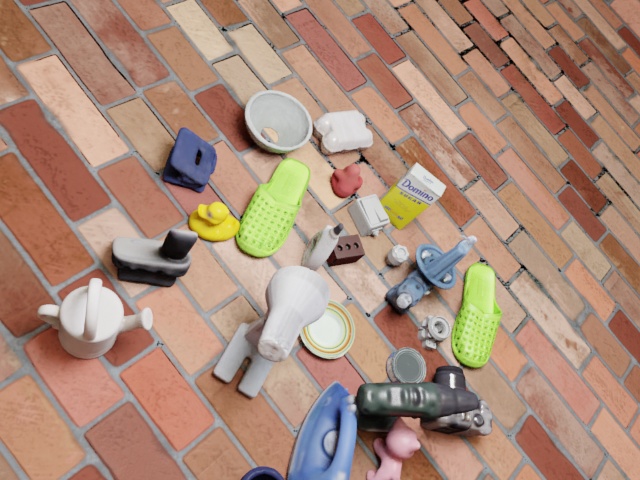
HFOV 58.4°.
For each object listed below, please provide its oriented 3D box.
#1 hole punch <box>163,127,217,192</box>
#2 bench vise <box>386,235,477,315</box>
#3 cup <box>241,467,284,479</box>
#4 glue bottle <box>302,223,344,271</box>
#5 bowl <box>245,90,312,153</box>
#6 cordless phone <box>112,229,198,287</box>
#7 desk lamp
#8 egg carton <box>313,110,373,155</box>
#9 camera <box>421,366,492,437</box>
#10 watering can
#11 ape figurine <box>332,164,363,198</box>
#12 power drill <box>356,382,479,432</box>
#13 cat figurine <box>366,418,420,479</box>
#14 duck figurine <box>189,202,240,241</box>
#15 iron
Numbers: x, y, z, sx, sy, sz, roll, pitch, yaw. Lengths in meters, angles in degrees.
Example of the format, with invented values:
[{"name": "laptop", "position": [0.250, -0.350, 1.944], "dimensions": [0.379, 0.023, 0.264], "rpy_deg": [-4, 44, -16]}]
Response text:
[{"name": "hole punch", "position": [-0.271, -0.172, 1.222], "dimensions": [0.101, 0.091, 0.108], "rpy_deg": [17, 60, -17]}, {"name": "bench vise", "position": [0.259, 0.080, 1.278], "dimensions": [0.121, 0.219, 0.207], "rpy_deg": [33, 56, -8]}, {"name": "cup", "position": [-0.118, 0.455, 0.988], "dimensions": [0.092, 0.094, 0.118], "rpy_deg": [41, 56, -2]}, {"name": "glue bottle", "position": [0.011, 0.004, 1.223], "dimensions": [0.037, 0.173, 0.078], "rpy_deg": [20, 59, -16]}, {"name": "bowl", "position": [-0.107, -0.268, 1.359], "dimensions": [0.168, 0.074, 0.167], "rpy_deg": [11, 62, -21]}, {"name": "cordless phone", "position": [-0.304, 0.011, 1.060], "dimensions": [0.148, 0.184, 0.094], "rpy_deg": [6, 63, -23]}, {"name": "desk lamp", "position": [-0.084, 0.171, 1.071], "dimensions": [0.118, 0.213, 0.203], "rpy_deg": [33, 56, -8]}, {"name": "egg carton", "position": [0.058, -0.271, 1.443], "dimensions": [0.151, 0.069, 0.107], "rpy_deg": [-15, 73, -31]}, {"name": "camera", "position": [0.301, 0.347, 1.240], "dimensions": [0.143, 0.100, 0.137], "rpy_deg": [16, 60, -18]}, {"name": "watering can", "position": [-0.375, 0.126, 0.963], "dimensions": [0.173, 0.193, 0.101], "rpy_deg": [-12, 72, -30]}, {"name": "ape figurine", "position": [0.070, -0.150, 1.376], "dimensions": [0.078, 0.092, 0.076], "rpy_deg": [33, 56, -8]}, {"name": "power drill", "position": [0.160, 0.323, 1.118], "dimensions": [0.230, 0.208, 0.075], "rpy_deg": [9, 62, -22]}, {"name": "cat figurine", "position": [0.152, 0.420, 1.122], "dimensions": [0.067, 0.117, 0.128], "rpy_deg": [22, 58, -15]}, {"name": "duck figurine", "position": [-0.213, -0.046, 1.191], "dimensions": [0.105, 0.086, 0.077], "rpy_deg": [16, 60, -18]}, {"name": "iron", "position": [0.030, 0.375, 1.070], "dimensions": [0.119, 0.141, 0.258], "rpy_deg": [22, 58, -14]}]
